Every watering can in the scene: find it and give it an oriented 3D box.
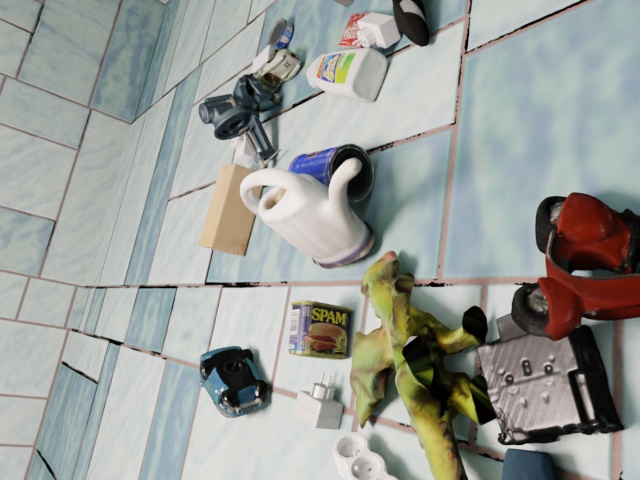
[{"bbox_3d":[0.003,-0.041,0.824,0.347,0.222,0.105,-1,56,55],"label":"watering can"}]

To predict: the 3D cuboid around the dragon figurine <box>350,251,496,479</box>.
[{"bbox_3d":[0.112,0.193,0.683,0.238,0.122,0.419,131,144,-57],"label":"dragon figurine"}]
